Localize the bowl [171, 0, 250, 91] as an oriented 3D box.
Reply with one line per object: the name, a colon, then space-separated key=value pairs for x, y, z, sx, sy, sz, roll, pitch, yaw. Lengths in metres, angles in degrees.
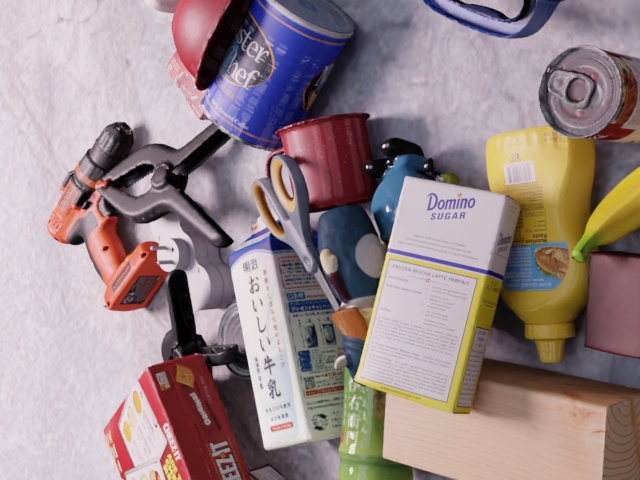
bowl: x=-0.100 y=-0.231 z=1.063 sx=0.055 sy=0.162 sz=0.162 roll=32 pitch=116 yaw=3

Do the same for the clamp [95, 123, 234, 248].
clamp: x=-0.158 y=-0.074 z=1.167 sx=0.210 sy=0.036 sz=0.164 roll=4 pitch=71 yaw=36

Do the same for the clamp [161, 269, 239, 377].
clamp: x=-0.145 y=0.110 z=1.161 sx=0.120 sy=0.039 sz=0.172 roll=62 pitch=146 yaw=18

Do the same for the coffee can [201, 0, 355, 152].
coffee can: x=-0.043 y=-0.173 z=1.053 sx=0.103 sy=0.102 sz=0.140 roll=48 pitch=121 yaw=31

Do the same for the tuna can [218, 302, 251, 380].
tuna can: x=-0.069 y=0.105 z=1.132 sx=0.086 sy=0.033 sz=0.086 roll=2 pitch=92 yaw=42

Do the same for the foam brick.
foam brick: x=0.243 y=0.049 z=0.832 sx=0.051 sy=0.052 sz=0.078 roll=6 pitch=94 yaw=42

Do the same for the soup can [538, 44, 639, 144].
soup can: x=0.222 y=-0.109 z=0.813 sx=0.069 sy=0.102 sz=0.068 roll=1 pitch=92 yaw=42

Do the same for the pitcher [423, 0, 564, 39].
pitcher: x=0.120 y=-0.279 z=0.889 sx=0.149 sy=0.145 sz=0.243 roll=-48 pitch=47 yaw=-13

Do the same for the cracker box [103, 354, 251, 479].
cracker box: x=-0.154 y=0.237 z=1.146 sx=0.164 sy=0.072 sz=0.214 roll=65 pitch=148 yaw=17

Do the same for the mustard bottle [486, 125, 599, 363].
mustard bottle: x=0.185 y=0.005 z=0.878 sx=0.096 sy=0.058 sz=0.191 roll=-5 pitch=88 yaw=52

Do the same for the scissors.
scissors: x=-0.006 y=0.001 z=0.975 sx=0.202 sy=0.016 sz=0.096 roll=52 pitch=144 yaw=33

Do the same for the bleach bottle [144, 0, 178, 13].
bleach bottle: x=-0.080 y=-0.325 z=1.082 sx=0.251 sy=0.102 sz=0.068 roll=-33 pitch=74 yaw=39

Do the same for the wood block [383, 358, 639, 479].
wood block: x=0.161 y=0.155 z=0.885 sx=0.207 sy=0.090 sz=0.091 roll=7 pitch=96 yaw=42

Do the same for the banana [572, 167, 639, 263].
banana: x=0.274 y=-0.048 z=0.796 sx=0.037 sy=0.069 sz=0.198 roll=42 pitch=118 yaw=-18

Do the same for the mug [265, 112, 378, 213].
mug: x=-0.001 y=-0.069 z=1.024 sx=0.117 sy=0.093 sz=0.081 roll=-12 pitch=88 yaw=25

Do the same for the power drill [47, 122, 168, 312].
power drill: x=-0.243 y=-0.023 z=1.275 sx=0.185 sy=0.057 sz=0.188 roll=-54 pitch=56 yaw=29

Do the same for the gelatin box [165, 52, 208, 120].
gelatin box: x=-0.126 y=-0.188 z=1.178 sx=0.073 sy=0.030 sz=0.089 roll=-51 pitch=60 yaw=31

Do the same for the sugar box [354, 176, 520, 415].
sugar box: x=0.095 y=0.043 z=0.861 sx=0.093 sy=0.048 sz=0.176 roll=14 pitch=86 yaw=29

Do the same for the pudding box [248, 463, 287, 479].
pudding box: x=-0.042 y=0.302 z=1.110 sx=0.114 sy=0.039 sz=0.090 roll=32 pitch=111 yaw=35
